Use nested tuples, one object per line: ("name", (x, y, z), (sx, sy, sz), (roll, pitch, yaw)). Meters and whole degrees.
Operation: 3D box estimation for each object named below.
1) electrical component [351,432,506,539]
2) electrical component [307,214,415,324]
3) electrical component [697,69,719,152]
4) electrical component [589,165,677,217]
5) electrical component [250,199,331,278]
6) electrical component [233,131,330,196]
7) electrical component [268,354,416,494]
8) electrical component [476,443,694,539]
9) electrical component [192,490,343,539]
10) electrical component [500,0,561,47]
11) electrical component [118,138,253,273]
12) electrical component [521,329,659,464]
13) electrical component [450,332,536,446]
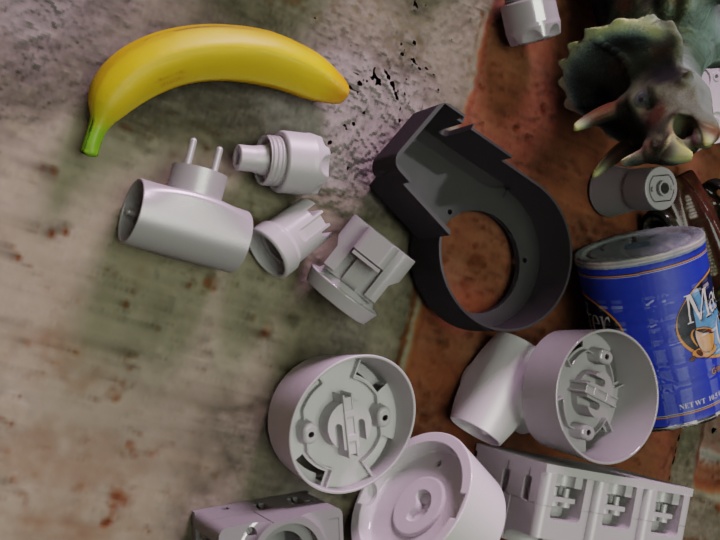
("electrical component", (0.054, 0.177, 0.767), (0.060, 0.108, 0.108), (43, 72, -30))
("electrical component", (0.000, 0.000, 0.751), (0.058, 0.078, 0.057), (38, 93, 1))
("electrical component", (0.268, -0.136, 0.903), (0.080, 0.051, 0.080), (-1, 92, -29))
("electrical component", (0.224, -0.065, 0.873), (0.044, 0.065, 0.044), (-1, 92, -29))
("electrical component", (-0.048, -0.023, 0.740), (0.046, 0.040, 0.040), (-39, 109, -29))
("electrical component", (-0.055, -0.074, 0.732), (0.062, 0.043, 0.043), (3, 90, -27))
("electrical component", (-0.013, 0.105, 0.749), (0.099, 0.064, 0.099), (-1, 92, -29))
("electrical component", (0.170, 0.183, 0.838), (0.150, 0.089, 0.061), (14, 85, -29))
("electrical component", (-0.059, 0.236, 0.730), (0.089, 0.062, 0.150), (-4, 94, -29))
("electrical component", (0.129, -0.206, 0.828), (0.043, 0.043, 0.062), (-19, 100, -27))
("electrical component", (-0.109, -0.046, 0.702), (0.077, 0.043, 0.079), (16, 83, -28))
("electrical component", (0.169, 0.092, 0.802), (0.099, 0.064, 0.099), (-3, 95, -44))
("electrical component", (0.119, 0.101, 0.833), (0.079, 0.044, 0.077), (38, 74, -25))
